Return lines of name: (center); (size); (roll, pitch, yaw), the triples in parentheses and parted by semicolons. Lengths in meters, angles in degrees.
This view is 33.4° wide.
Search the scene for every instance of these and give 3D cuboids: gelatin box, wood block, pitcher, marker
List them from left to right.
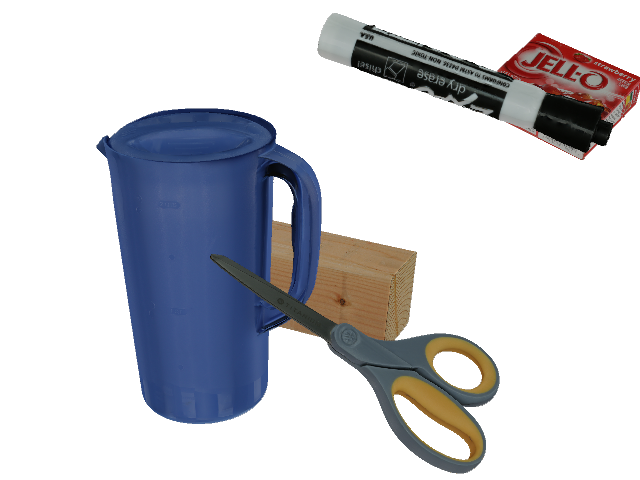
pitcher: (-0.089, 0.023, 0.862); (0.144, 0.243, 0.149); (-11, 26, -22)
wood block: (-0.009, 0.045, 1.181); (0.206, 0.091, 0.090); (13, 24, 19)
marker: (0.057, -0.063, 0.425); (0.121, 0.020, 0.020); (22, 5, 13)
gelatin box: (0.172, -0.106, 0.766); (0.089, 0.030, 0.073); (32, 58, 27)

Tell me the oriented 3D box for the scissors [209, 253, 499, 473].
scissors: (0.032, 0.056, 0.659); (0.096, 0.202, 0.016); (-39, -10, -37)
